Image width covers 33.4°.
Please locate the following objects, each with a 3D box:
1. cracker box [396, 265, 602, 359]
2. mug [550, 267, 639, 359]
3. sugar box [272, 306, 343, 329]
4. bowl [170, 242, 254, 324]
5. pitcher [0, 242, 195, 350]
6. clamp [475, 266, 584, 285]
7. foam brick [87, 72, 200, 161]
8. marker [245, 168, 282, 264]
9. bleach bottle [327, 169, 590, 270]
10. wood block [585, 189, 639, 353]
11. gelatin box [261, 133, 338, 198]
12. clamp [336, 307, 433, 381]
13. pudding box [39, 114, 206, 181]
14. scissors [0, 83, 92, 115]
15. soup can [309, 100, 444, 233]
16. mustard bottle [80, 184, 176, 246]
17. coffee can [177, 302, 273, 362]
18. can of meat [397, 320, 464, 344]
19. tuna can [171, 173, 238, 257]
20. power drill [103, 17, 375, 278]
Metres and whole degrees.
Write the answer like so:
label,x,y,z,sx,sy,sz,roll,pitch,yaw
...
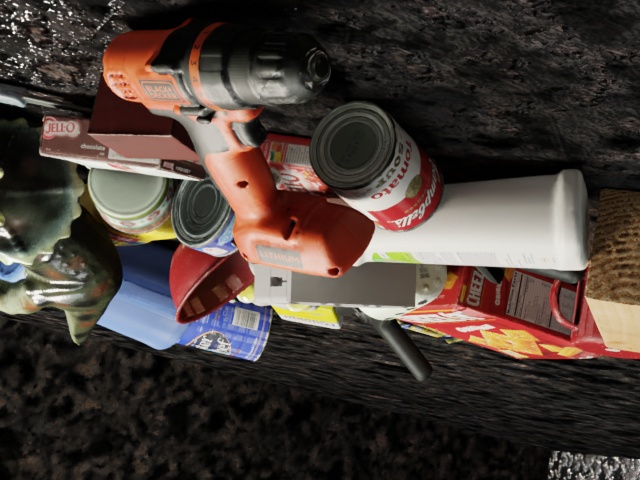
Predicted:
label,x,y,z,sx,sy,sz,roll,pitch,yaw
cracker box,0.194,0.077,1.196,0.213,0.072,0.164,18,165,-26
mug,0.283,0.068,1.055,0.117,0.081,0.093,14,167,-11
sugar box,-0.017,0.087,1.488,0.093,0.048,0.176,10,166,8
bowl,-0.100,0.015,1.101,0.055,0.162,0.162,49,173,12
pitcher,-0.271,0.045,1.346,0.242,0.145,0.149,25,133,-37
clamp,0.151,0.008,1.013,0.171,0.039,0.120,23,159,-21
foam brick,-0.122,-0.092,0.787,0.078,0.051,0.053,5,166,26
marker,-0.049,-0.017,0.890,0.020,0.020,0.121,12,145,-2
bleach bottle,0.083,-0.011,0.849,0.251,0.068,0.102,-1,165,18
wood block,0.281,0.034,0.892,0.090,0.091,0.206,6,166,21
gelatin box,-0.009,-0.057,0.885,0.073,0.030,0.089,9,167,11
clamp,0.053,0.077,1.305,0.165,0.036,0.210,34,162,40
pudding box,-0.160,-0.077,0.885,0.114,0.039,0.090,9,180,18
scissors,-0.261,-0.117,0.881,0.201,0.016,0.096,14,170,-19
soup can,0.042,-0.052,0.777,0.069,0.068,0.102,5,166,27
mustard bottle,-0.212,-0.028,1.126,0.096,0.058,0.192,23,164,-28
coffee can,-0.154,0.120,1.621,0.140,0.103,0.103,15,167,-17
can of meat,0.143,0.089,1.330,0.084,0.057,0.102,16,167,-11
tuna can,-0.093,-0.030,0.946,0.086,0.086,0.033,-1,166,43
power drill,-0.036,-0.059,0.684,0.185,0.057,0.187,12,143,44
